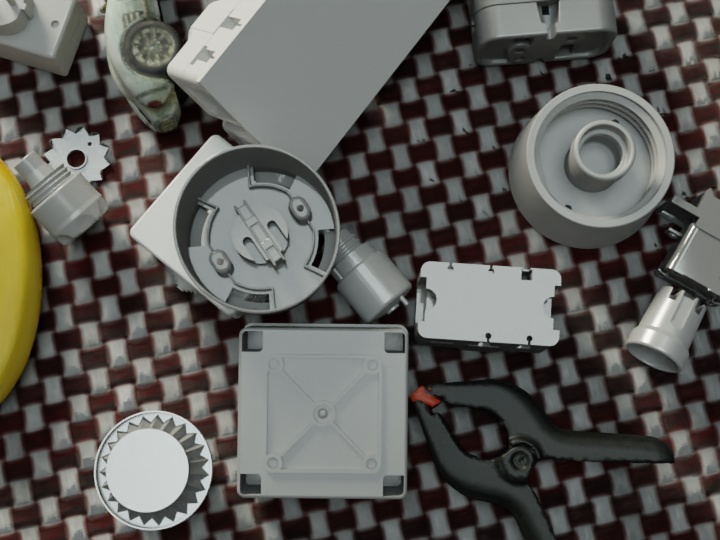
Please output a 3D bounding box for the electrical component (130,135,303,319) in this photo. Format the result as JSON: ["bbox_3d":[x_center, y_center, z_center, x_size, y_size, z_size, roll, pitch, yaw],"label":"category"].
[{"bbox_3d":[-0.089,-0.026,0.720,0.100,0.048,0.099,38,82,6],"label":"electrical component"}]

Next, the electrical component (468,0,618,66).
[{"bbox_3d":[0.125,-0.181,0.747,0.095,0.053,0.059,-5,80,-2],"label":"electrical component"}]

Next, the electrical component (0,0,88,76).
[{"bbox_3d":[-0.240,-0.176,0.731,0.083,0.075,0.047,17,80,2],"label":"electrical component"}]

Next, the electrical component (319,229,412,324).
[{"bbox_3d":[0.000,0.000,0.721,0.040,0.040,0.078,-39,83,-7],"label":"electrical component"}]

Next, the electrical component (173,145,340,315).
[{"bbox_3d":[-0.061,-0.021,0.660,0.099,0.064,0.099,0,80,-1],"label":"electrical component"}]

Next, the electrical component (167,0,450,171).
[{"bbox_3d":[-0.028,-0.165,0.711,0.186,0.060,0.105,-53,129,-8],"label":"electrical component"}]

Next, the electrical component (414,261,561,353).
[{"bbox_3d":[0.082,0.026,0.709,0.089,0.055,0.050,4,80,0],"label":"electrical component"}]

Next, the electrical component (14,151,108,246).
[{"bbox_3d":[-0.203,-0.051,0.720,0.043,0.043,0.062,-42,103,-7],"label":"electrical component"}]

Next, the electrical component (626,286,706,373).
[{"bbox_3d":[0.205,0.039,0.718,0.040,0.040,0.046,29,75,4],"label":"electrical component"}]

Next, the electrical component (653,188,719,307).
[{"bbox_3d":[0.235,-0.014,0.725,0.081,0.042,0.063,31,83,5],"label":"electrical component"}]

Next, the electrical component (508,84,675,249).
[{"bbox_3d":[0.158,-0.073,0.725,0.108,0.060,0.108,0,80,-1],"label":"electrical component"}]

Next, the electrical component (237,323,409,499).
[{"bbox_3d":[-0.023,0.089,0.690,0.109,0.056,0.108,1,89,0],"label":"electrical component"}]
